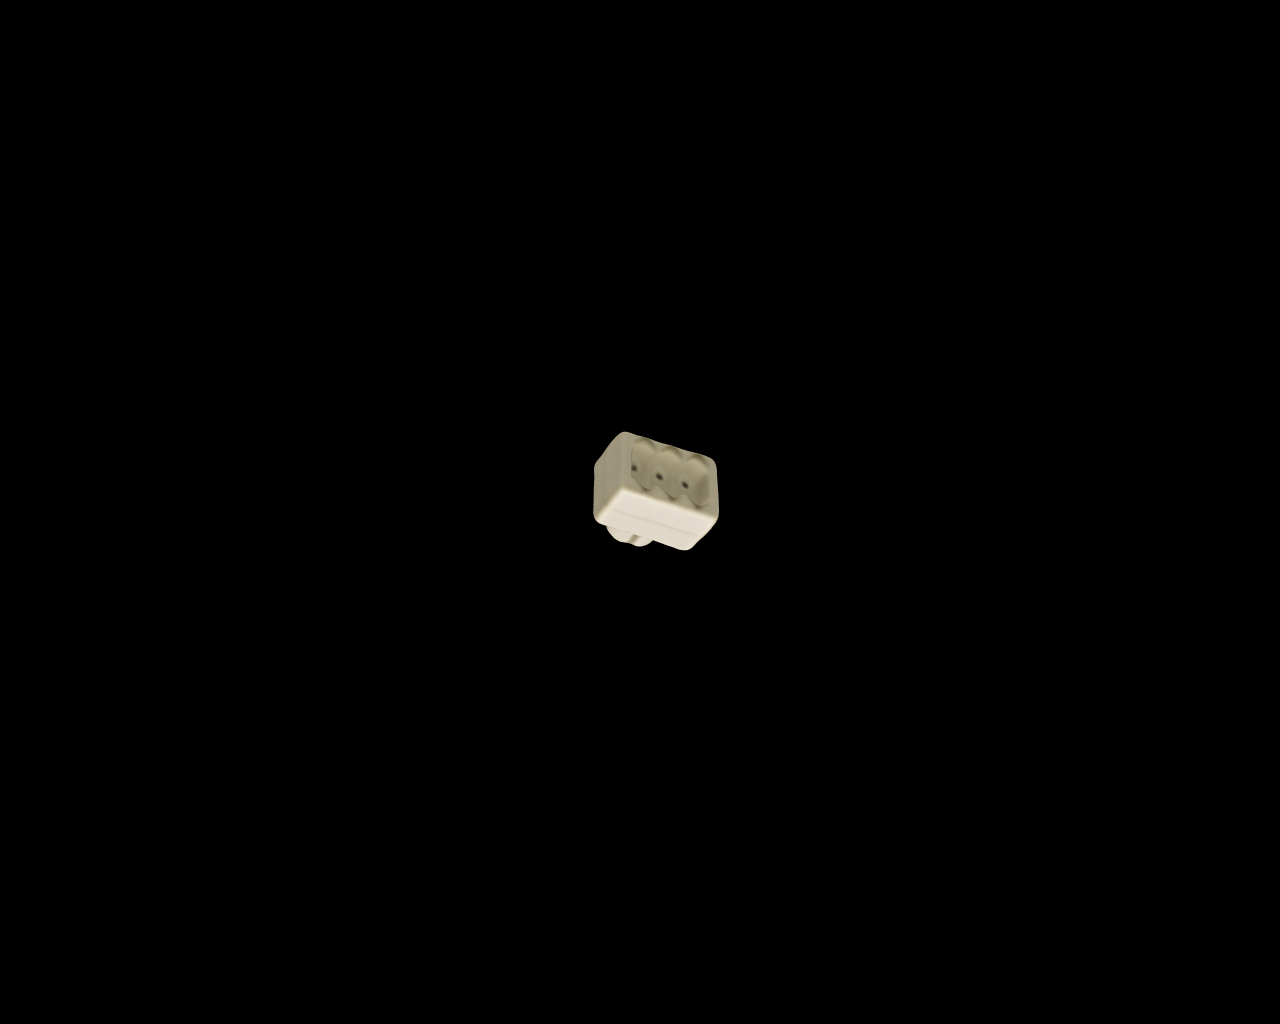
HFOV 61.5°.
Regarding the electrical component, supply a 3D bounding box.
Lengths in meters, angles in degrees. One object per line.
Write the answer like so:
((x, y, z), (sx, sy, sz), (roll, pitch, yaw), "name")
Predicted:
((0.001, -0.003, 0.650), (0.066, 0.047, 0.076), (17, -40, -22), "electrical component")
